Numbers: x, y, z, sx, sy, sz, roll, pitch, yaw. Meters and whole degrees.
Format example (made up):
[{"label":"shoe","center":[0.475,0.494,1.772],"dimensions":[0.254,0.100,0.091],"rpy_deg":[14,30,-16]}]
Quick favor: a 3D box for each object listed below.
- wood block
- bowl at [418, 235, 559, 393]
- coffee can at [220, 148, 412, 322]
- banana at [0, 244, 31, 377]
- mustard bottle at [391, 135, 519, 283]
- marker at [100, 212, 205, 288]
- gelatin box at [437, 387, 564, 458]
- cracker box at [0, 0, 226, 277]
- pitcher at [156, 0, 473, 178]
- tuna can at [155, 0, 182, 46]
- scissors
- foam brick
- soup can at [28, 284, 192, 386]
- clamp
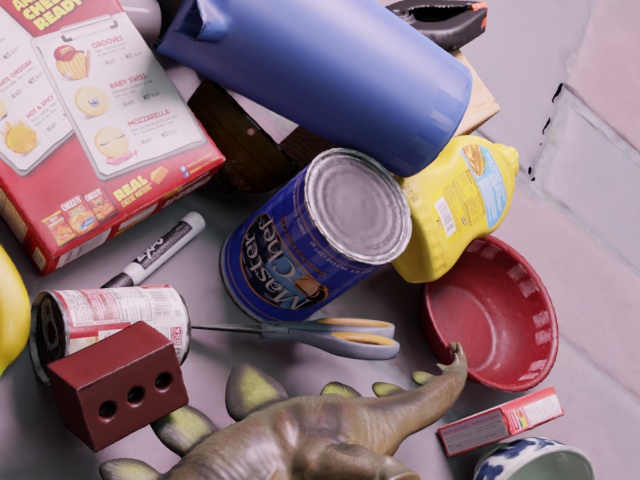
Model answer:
[{"label":"wood block","center":[0.069,-0.108,1.035],"dimensions":[0.205,0.091,0.090],"rpy_deg":[-31,85,-42]},{"label":"bowl","center":[0.148,0.075,1.013],"dimensions":[0.161,0.055,0.162],"rpy_deg":[17,57,-28]},{"label":"coffee can","center":[-0.006,0.001,0.887],"dimensions":[0.102,0.141,0.103],"rpy_deg":[17,57,-28]},{"label":"banana","center":[-0.263,0.013,0.766],"dimensions":[0.069,0.037,0.198],"rpy_deg":[-31,85,-42]},{"label":"mustard bottle","center":[0.129,-0.043,0.983],"dimensions":[0.191,0.058,0.096],"rpy_deg":[-35,107,-41]},{"label":"marker","center":[-0.136,0.015,0.867],"dimensions":[0.020,0.020,0.120],"rpy_deg":[48,48,-3]},{"label":"gelatin box","center":[0.160,0.163,0.950],"dimensions":[0.073,0.089,0.030],"rpy_deg":[-11,75,-39]},{"label":"cracker box","center":[-0.203,-0.102,0.833],"dimensions":[0.164,0.072,0.214],"rpy_deg":[-33,87,-28]},{"label":"pitcher","center":[0.000,-0.159,0.878],"dimensions":[0.242,0.145,0.149],"rpy_deg":[29,75,-13]},{"label":"tuna can","center":[-0.125,-0.213,0.958],"dimensions":[0.033,0.086,0.086],"rpy_deg":[-19,78,-42]},{"label":"scissors","center":[-0.024,0.078,0.852],"dimensions":[0.201,0.096,0.016],"rpy_deg":[1,100,-24]},{"label":"foam brick","center":[-0.138,0.100,0.734],"dimensions":[0.078,0.051,0.053],"rpy_deg":[-26,118,-30]},{"label":"soup can","center":[-0.155,0.069,0.791],"dimensions":[0.102,0.069,0.068],"rpy_deg":[-2,67,-37]},{"label":"clamp","center":[0.067,-0.210,1.052],"dimensions":[0.209,0.036,0.165],"rpy_deg":[-17,39,-25]}]
